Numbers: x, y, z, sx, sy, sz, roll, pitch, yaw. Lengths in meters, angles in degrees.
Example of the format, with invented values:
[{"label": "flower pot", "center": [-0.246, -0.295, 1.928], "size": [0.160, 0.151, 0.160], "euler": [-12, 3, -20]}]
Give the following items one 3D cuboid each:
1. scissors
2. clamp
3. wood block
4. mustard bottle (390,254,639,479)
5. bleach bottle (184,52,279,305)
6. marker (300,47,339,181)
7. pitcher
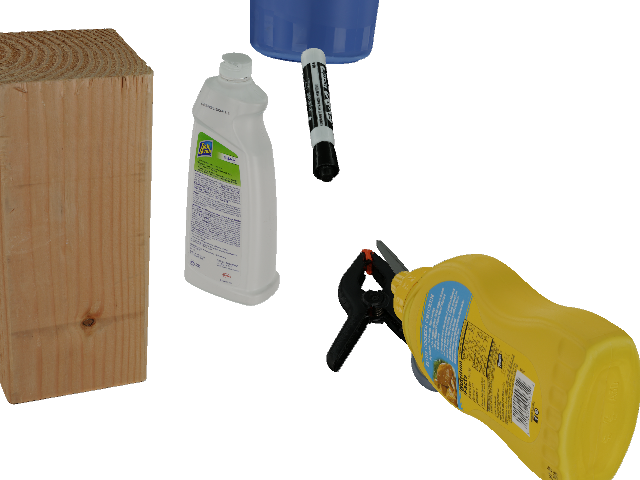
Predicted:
[{"label": "scissors", "center": [0.089, 0.073, 1.006], "size": [0.096, 0.016, 0.202], "euler": [-32, 50, -26]}, {"label": "clamp", "center": [0.071, 0.079, 1.194], "size": [0.120, 0.171, 0.039], "euler": [6, -43, 0]}, {"label": "wood block", "center": [-0.158, -0.015, 0.650], "size": [0.090, 0.206, 0.090], "euler": [-7, 30, -25]}, {"label": "mustard bottle", "center": [0.100, 0.062, 0.631], "size": [0.058, 0.096, 0.192], "euler": [-13, 27, -27]}, {"label": "bleach bottle", "center": [-0.085, -0.063, 1.078], "size": [0.103, 0.251, 0.068], "euler": [18, 31, 21]}, {"label": "marker", "center": [-0.001, -0.093, 0.788], "size": [0.020, 0.121, 0.020], "euler": [-4, -35, -3]}, {"label": "pitcher", "center": [0.006, -0.273, 0.888], "size": [0.145, 0.243, 0.149], "euler": [7, 19, 8]}]
